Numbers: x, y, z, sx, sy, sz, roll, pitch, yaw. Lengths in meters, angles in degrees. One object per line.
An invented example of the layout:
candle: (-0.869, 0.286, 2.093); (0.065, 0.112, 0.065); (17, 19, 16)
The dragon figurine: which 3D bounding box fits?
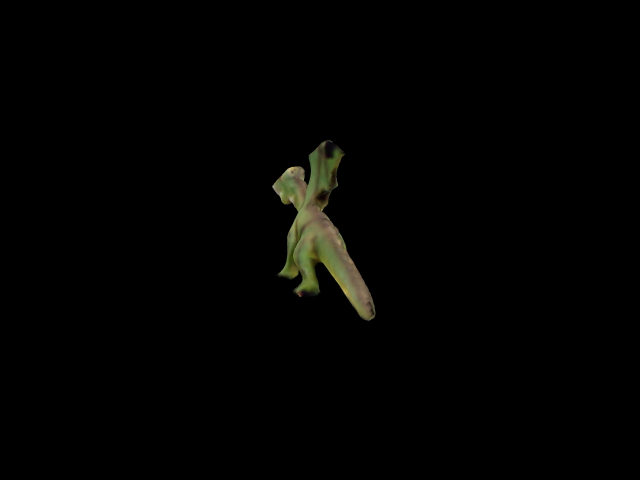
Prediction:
dragon figurine: (0.003, -0.043, 0.850); (0.122, 0.241, 0.413); (-4, 12, -23)
